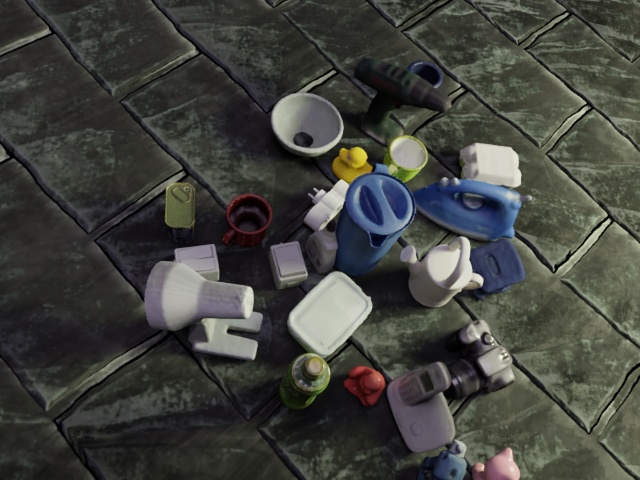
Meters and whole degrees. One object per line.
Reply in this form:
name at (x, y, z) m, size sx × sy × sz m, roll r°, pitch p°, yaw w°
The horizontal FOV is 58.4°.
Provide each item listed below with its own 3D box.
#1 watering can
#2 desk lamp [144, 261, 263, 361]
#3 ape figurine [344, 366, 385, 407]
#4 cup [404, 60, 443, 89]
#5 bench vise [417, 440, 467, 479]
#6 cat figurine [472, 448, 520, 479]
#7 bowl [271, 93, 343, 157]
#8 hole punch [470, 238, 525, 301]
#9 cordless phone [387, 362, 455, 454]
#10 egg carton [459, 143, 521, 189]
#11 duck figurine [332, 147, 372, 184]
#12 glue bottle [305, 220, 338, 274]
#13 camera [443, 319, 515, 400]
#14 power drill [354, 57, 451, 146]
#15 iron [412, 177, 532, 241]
watering can at (0.249, 0.061, 1.167) m, size 0.173 × 0.194 × 0.101 m, roll -3°, pitch 65°, yaw -12°
desk lamp at (-0.201, 0.127, 1.034) m, size 0.203 × 0.213 × 0.118 m, roll 11°, pitch 63°, yaw -6°
ape figurine at (0.093, 0.275, 1.091) m, size 0.076 × 0.092 × 0.078 m, roll -4°, pitch 66°, yaw -13°
cup at (0.236, -0.387, 1.434) m, size 0.118 × 0.095 × 0.091 m, roll 6°, pitch 64°, yaw -8°
bench vise at (0.204, 0.437, 0.964) m, size 0.121 × 0.219 × 0.207 m, roll 9°, pitch 63°, yaw -7°
cat figurine at (0.311, 0.443, 1.041) m, size 0.128 × 0.117 × 0.067 m, roll -38°, pitch 77°, yaw -24°
bowl at (-0.035, -0.254, 1.327) m, size 0.167 × 0.074 × 0.167 m, roll 5°, pitch 64°, yaw -9°
hole punch at (0.377, 0.063, 1.250) m, size 0.101 × 0.091 × 0.108 m, roll -11°, pitch 68°, yaw -16°
cordless phone at (0.201, 0.303, 1.047) m, size 0.094 × 0.185 × 0.147 m, roll -17°, pitch 69°, yaw -18°
egg carton at (0.409, -0.176, 1.382) m, size 0.150 × 0.069 × 0.107 m, roll 4°, pitch 64°, yaw -9°
duck figurine at (0.084, -0.174, 1.307) m, size 0.104 × 0.086 × 0.077 m, roll 24°, pitch 63°, yaw 1°
glue bottle at (0.011, 0.004, 1.158) m, size 0.037 × 0.173 × 0.078 m, roll -21°, pitch 70°, yaw -19°
camera at (0.301, 0.246, 1.142) m, size 0.137 × 0.101 × 0.143 m, roll -22°, pitch 71°, yaw -20°
power drill at (0.174, -0.314, 1.322) m, size 0.229 × 0.208 × 0.076 m, roll 34°, pitch 63°, yaw 6°
iron at (0.335, -0.092, 1.287) m, size 0.258 × 0.141 × 0.118 m, roll 15°, pitch 63°, yaw -4°
